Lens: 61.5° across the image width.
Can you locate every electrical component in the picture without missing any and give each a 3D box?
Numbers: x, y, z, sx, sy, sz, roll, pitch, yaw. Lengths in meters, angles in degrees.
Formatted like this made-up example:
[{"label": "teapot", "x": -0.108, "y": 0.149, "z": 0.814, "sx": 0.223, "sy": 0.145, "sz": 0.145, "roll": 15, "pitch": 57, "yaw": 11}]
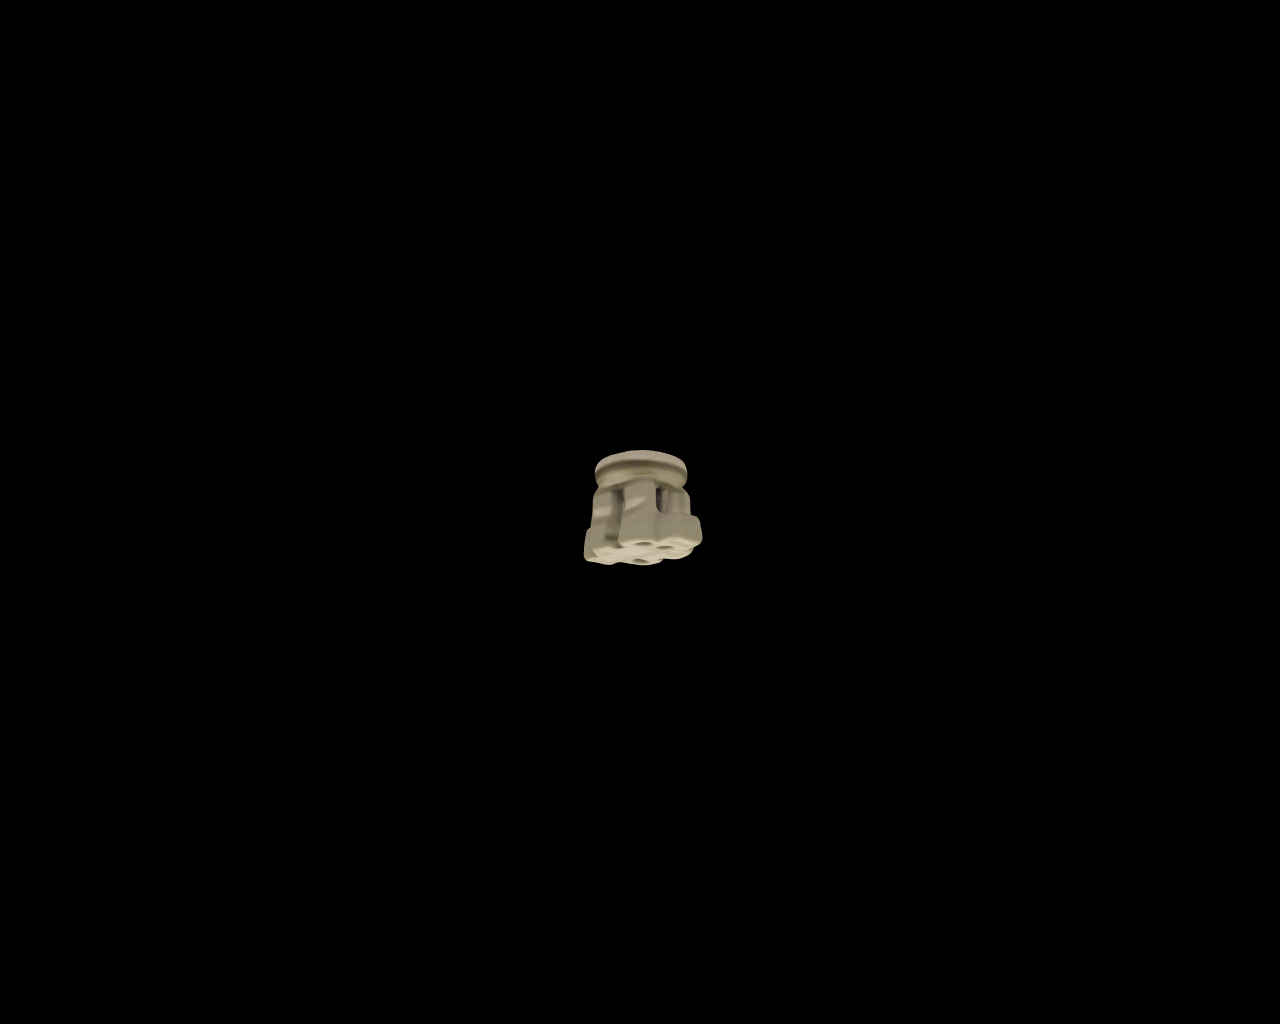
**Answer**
[{"label": "electrical component", "x": 0.001, "y": -0.003, "z": 0.650, "sx": 0.078, "sy": 0.057, "sz": 0.058, "roll": -14, "pitch": -22, "yaw": 40}]
